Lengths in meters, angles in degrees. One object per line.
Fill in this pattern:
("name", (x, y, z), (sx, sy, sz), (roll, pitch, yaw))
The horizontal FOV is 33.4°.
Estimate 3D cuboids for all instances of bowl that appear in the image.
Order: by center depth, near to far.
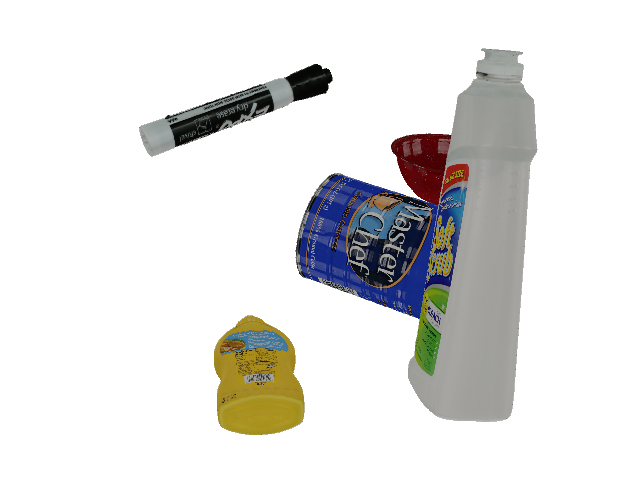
("bowl", (0.161, -0.079, 1.280), (0.162, 0.055, 0.162), (6, 22, -3))

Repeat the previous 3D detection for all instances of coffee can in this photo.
("coffee can", (0.063, 0.008, 0.954), (0.140, 0.103, 0.102), (19, 8, 23))

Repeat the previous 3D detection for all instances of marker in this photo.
("marker", (-0.048, -0.079, 0.635), (0.121, 0.020, 0.020), (-22, 7, -16))

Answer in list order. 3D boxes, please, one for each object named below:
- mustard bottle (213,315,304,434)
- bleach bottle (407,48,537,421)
("mustard bottle", (-0.076, 0.146, 1.244), (0.096, 0.058, 0.191), (-4, 30, -6))
("bleach bottle", (0.110, -0.007, 0.747), (0.068, 0.251, 0.102), (3, 13, -7))
